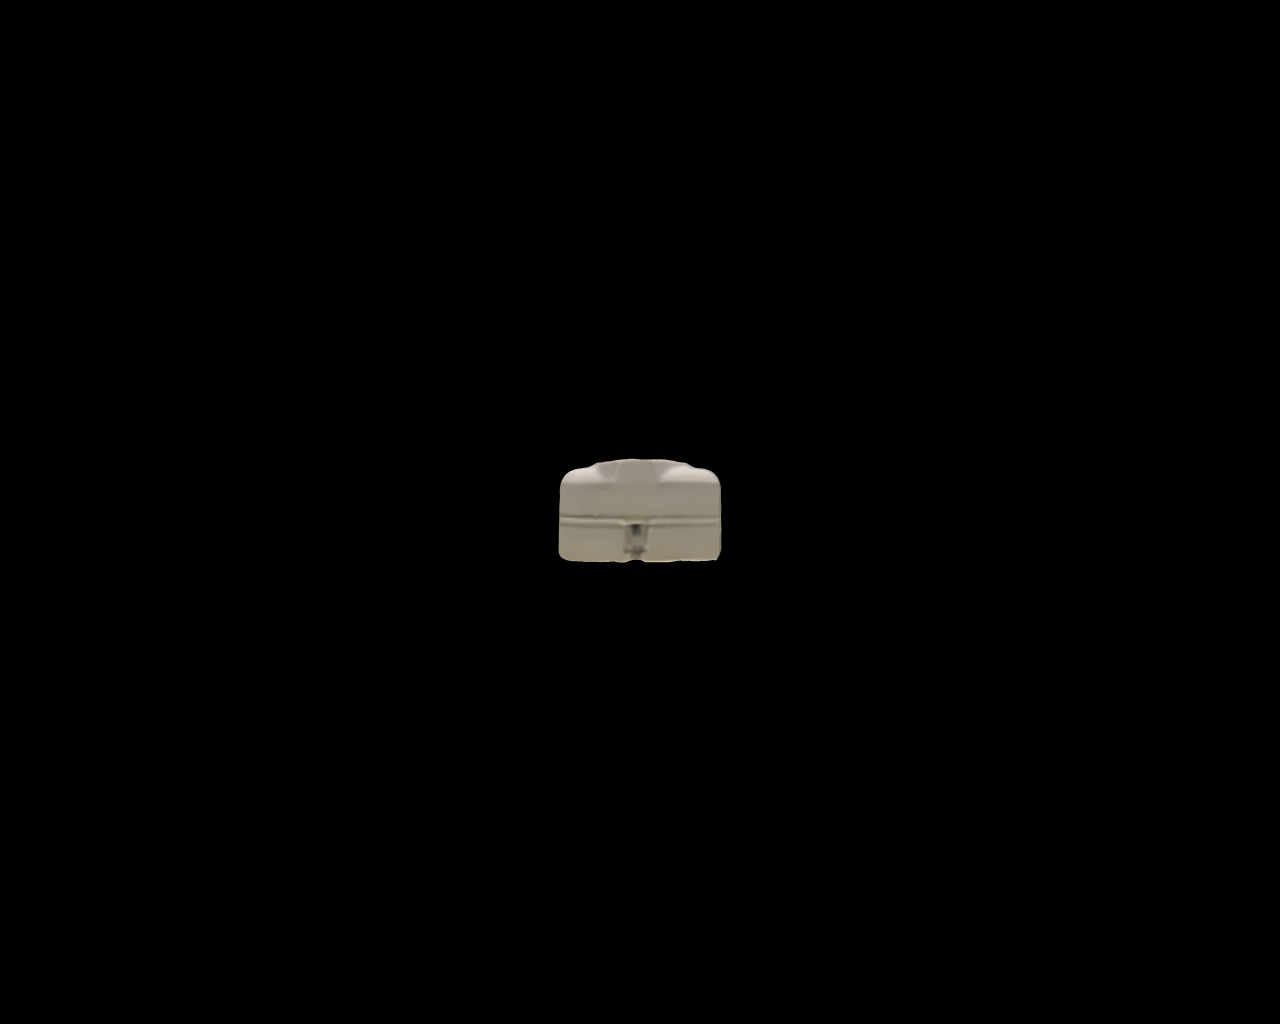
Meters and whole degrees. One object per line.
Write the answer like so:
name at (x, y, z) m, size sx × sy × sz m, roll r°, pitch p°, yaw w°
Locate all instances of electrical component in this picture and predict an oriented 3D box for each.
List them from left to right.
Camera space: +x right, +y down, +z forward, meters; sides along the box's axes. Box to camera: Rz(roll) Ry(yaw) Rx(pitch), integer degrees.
electrical component at (0.001, -0.003, 0.650) m, size 0.095 × 0.059 × 0.054 m, roll 0°, pitch 4°, yaw 7°
